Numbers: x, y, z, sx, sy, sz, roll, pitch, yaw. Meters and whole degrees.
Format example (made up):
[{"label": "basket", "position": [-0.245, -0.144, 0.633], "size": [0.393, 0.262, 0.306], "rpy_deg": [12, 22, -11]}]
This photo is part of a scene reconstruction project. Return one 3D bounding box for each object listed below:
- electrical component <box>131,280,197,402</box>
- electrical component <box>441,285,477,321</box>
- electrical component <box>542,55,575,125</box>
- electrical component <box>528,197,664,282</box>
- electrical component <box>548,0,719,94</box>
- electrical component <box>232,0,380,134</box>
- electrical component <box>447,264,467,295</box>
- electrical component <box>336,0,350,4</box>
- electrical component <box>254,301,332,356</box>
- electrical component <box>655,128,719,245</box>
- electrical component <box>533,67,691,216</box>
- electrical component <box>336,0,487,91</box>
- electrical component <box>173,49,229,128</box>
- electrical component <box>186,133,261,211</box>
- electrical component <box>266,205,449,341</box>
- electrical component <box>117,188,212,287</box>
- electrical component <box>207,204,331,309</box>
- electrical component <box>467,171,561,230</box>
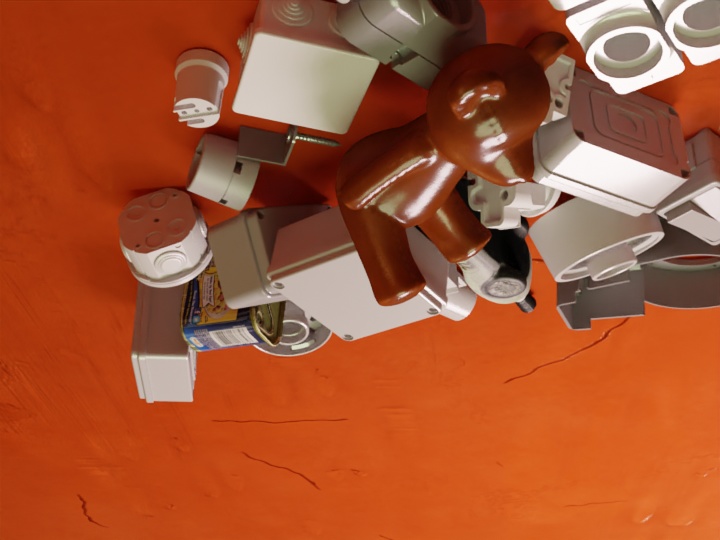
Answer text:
[{"label": "electrical component", "position": [-0.193, 0.064, 1.081], "size": [0.056, 0.108, 0.108], "rpy_deg": [2, 149, -5]}, {"label": "electrical component", "position": [0.070, 0.016, 1.050], "size": [0.081, 0.043, 0.043], "rpy_deg": [24, 143, -32]}, {"label": "electrical component", "position": [0.122, -0.132, 0.786], "size": [0.048, 0.066, 0.055], "rpy_deg": [18, 165, -26]}, {"label": "electrical component", "position": [0.205, -0.026, 0.915], "size": [0.108, 0.060, 0.108], "rpy_deg": [-20, 166, -5]}, {"label": "electrical component", "position": [0.172, -0.195, 0.676], "size": [0.105, 0.060, 0.186], "rpy_deg": [-18, 144, 30]}, {"label": "electrical component", "position": [-0.039, -0.150, 0.774], "size": [0.100, 0.048, 0.099], "rpy_deg": [10, 148, -13]}, {"label": "electrical component", "position": [0.062, -0.012, 0.983], "size": [0.042, 0.063, 0.081], "rpy_deg": [-14, 145, 26]}, {"label": "electrical component", "position": [-0.017, -0.219, 0.657], "size": [0.100, 0.048, 0.100], "rpy_deg": [23, 143, -30]}, {"label": "electrical component", "position": [-0.074, 0.041, 1.103], "size": [0.099, 0.064, 0.099], "rpy_deg": [-3, 137, -3]}, {"label": "electrical component", "position": [0.285, -0.066, 0.884], "size": [0.096, 0.061, 0.062], "rpy_deg": [23, 143, -31]}, {"label": "electrical component", "position": [0.187, -0.096, 0.823], "size": [0.113, 0.078, 0.057], "rpy_deg": [16, 143, -22]}, {"label": "electrical component", "position": [0.039, -0.172, 0.728], "size": [0.095, 0.053, 0.059], "rpy_deg": [25, 142, -33]}, {"label": "electrical component", "position": [-0.120, -0.135, 0.805], "size": [0.040, 0.046, 0.040], "rpy_deg": [1, 149, 1]}, {"label": "electrical component", "position": [-0.113, -0.082, 0.887], "size": [0.047, 0.055, 0.055], "rpy_deg": [18, 146, -18]}, {"label": "electrical component", "position": [0.000, 0.000, 0.877], "size": [0.109, 0.056, 0.109], "rpy_deg": [-19, 137, 35]}, {"label": "electrical component", "position": [-0.173, -0.029, 0.955], "size": [0.080, 0.080, 0.051], "rpy_deg": [-3, 144, 8]}, {"label": "electrical component", "position": [-0.068, -0.014, 0.938], "size": [0.057, 0.078, 0.113], "rpy_deg": [-19, 174, 36]}, {"label": "electrical component", "position": [0.127, -0.073, 0.876], "size": [0.057, 0.078, 0.058], "rpy_deg": [1, 175, -38]}]
